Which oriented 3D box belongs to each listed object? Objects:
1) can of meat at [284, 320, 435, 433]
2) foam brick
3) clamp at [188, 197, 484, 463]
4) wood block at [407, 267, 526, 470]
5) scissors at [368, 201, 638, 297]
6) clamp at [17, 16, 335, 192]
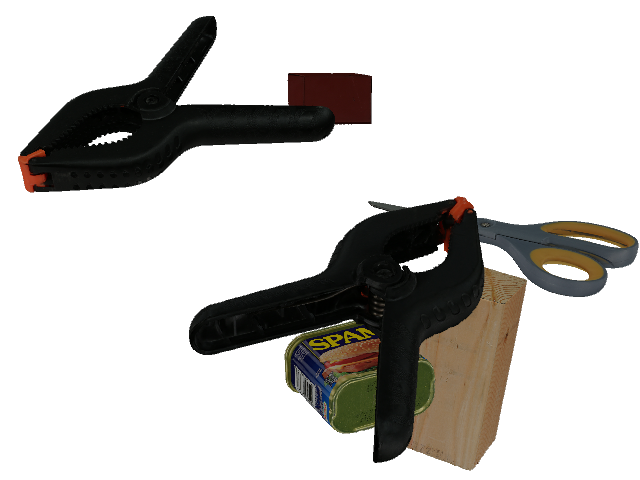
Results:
[{"bbox_3d":[0.033,0.112,0.888,0.102,0.057,0.084,-12,26,-24],"label":"can of meat"},{"bbox_3d":[0.010,-0.149,1.119,0.078,0.051,0.053,-3,12,-18],"label":"foam brick"},{"bbox_3d":[0.035,0.036,0.526,0.171,0.039,0.120,-33,58,-31],"label":"clamp"},{"bbox_3d":[0.162,0.139,1.206,0.090,0.206,0.090,16,22,23],"label":"wood block"},{"bbox_3d":[0.123,0.003,0.764,0.202,0.016,0.096,6,30,14],"label":"scissors"},{"bbox_3d":[-0.106,-0.082,0.743,0.209,0.036,0.165,-34,52,-30],"label":"clamp"}]
